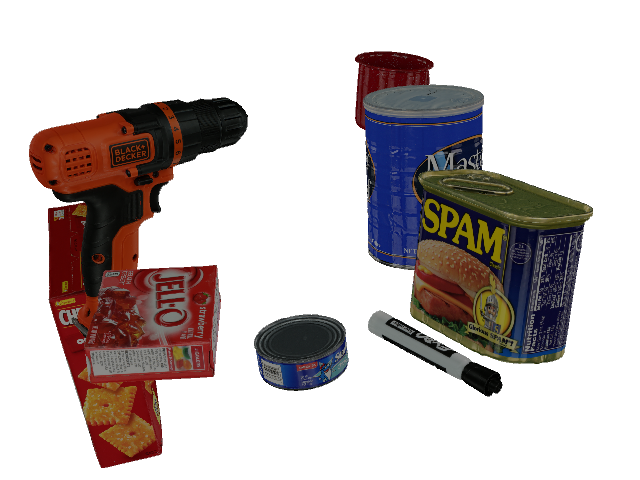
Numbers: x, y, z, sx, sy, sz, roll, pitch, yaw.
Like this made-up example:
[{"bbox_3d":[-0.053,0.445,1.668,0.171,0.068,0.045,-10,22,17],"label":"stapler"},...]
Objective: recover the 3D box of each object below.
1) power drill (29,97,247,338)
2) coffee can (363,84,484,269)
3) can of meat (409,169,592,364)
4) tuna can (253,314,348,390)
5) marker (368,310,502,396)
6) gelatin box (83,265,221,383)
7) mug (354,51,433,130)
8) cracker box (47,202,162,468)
[{"bbox_3d":[-0.136,-0.017,0.856,0.184,0.188,0.057,-16,25,-33],"label":"power drill"},{"bbox_3d":[0.090,-0.057,0.931,0.103,0.140,0.103,-2,19,1],"label":"coffee can"},{"bbox_3d":[0.095,0.013,0.592,0.057,0.084,0.102,-6,20,-32],"label":"can of meat"},{"bbox_3d":[-0.017,0.104,0.991,0.086,0.034,0.086,-7,24,3],"label":"tuna can"},{"bbox_3d":[0.084,0.083,0.789,0.020,0.020,0.121,0,20,-46],"label":"marker"},{"bbox_3d":[-0.099,0.048,0.646,0.073,0.030,0.089,-3,29,0],"label":"gelatin box"},{"bbox_3d":[0.092,-0.177,1.277,0.093,0.081,0.117,20,28,33],"label":"mug"},{"bbox_3d":[-0.214,0.091,1.063,0.072,0.214,0.164,-11,34,-8],"label":"cracker box"}]
